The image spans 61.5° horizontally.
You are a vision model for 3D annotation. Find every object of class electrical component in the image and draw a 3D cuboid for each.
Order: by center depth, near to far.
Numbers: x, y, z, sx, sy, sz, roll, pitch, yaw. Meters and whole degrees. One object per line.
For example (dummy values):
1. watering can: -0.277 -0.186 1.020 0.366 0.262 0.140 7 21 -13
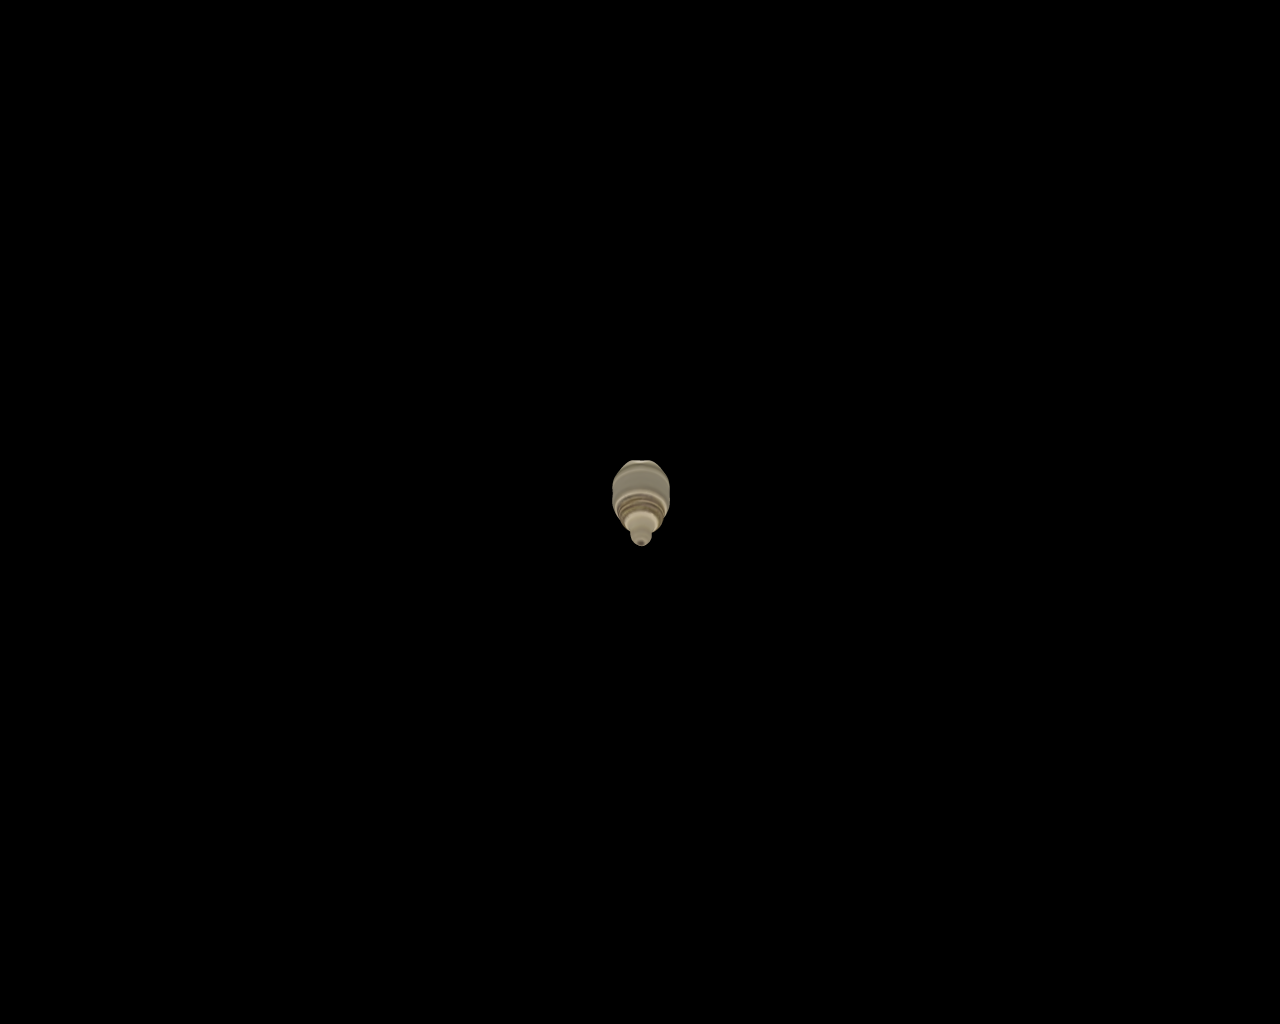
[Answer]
1. electrical component: 0.001 -0.003 0.650 0.035 0.035 0.061 0 44 0
